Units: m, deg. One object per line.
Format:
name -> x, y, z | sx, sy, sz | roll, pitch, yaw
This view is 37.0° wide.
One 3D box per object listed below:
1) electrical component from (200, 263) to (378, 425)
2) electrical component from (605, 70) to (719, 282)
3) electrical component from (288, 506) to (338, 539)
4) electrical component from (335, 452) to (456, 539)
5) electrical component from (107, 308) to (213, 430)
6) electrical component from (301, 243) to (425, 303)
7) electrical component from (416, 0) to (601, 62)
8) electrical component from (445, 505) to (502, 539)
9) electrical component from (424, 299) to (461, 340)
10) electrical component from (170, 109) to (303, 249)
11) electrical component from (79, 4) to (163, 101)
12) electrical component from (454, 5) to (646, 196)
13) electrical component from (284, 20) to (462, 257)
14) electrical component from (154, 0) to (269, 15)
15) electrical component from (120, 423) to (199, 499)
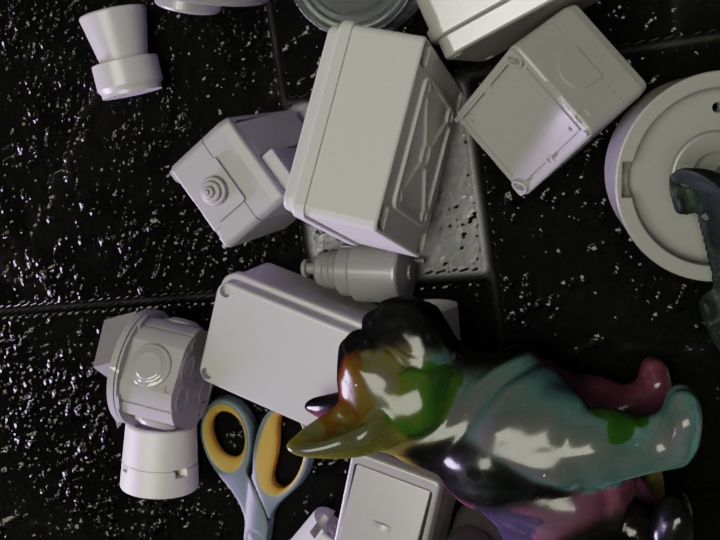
electrical component -> -0.040, 0.050, 0.700 | 0.113, 0.057, 0.078 | 21, 109, 18
electrical component -> 0.183, -0.053, 0.574 | 0.108, 0.060, 0.108 | 0, 102, 0
electrical component -> -0.030, 0.191, 0.737 | 0.040, 0.040, 0.046 | 39, 108, 11
electrical component -> 0.025, 0.147, 0.691 | 0.062, 0.061, 0.096 | 17, 108, 19
electrical component -> -0.134, 0.069, 0.733 | 0.051, 0.080, 0.080 | 12, 106, 15
electrical component -> 0.000, 0.000, 0.681 | 0.078, 0.040, 0.040 | 2, 102, 23
electrical component -> 0.090, -0.163, 0.586 | 0.113, 0.078, 0.057 | -25, 88, 26
electrical component -> 0.071, 0.176, 0.675 | 0.044, 0.065, 0.044 | 5, 103, 22
electrical component -> 0.043, 0.062, 0.674 | 0.043, 0.043, 0.081 | -1, 101, 24
electrical component -> -0.065, -0.059, 0.665 | 0.061, 0.096, 0.061 | -38, 85, 25
electrical component -> -0.158, -0.144, 0.715 | 0.045, 0.045, 0.055 | -9, 98, 25
electrical component -> 0.103, -0.091, 0.596 | 0.061, 0.061, 0.096 | 50, 154, 4
electrical component -> 0.011, -0.070, 0.609 | 0.056, 0.109, 0.108 | 14, 87, 18
electrical component -> -0.101, -0.188, 0.649 | 0.108, 0.108, 0.060 | 19, 115, 19
electrical component -> -0.142, 0.130, 0.764 | 0.055, 0.055, 0.047 | 7, 100, 22
